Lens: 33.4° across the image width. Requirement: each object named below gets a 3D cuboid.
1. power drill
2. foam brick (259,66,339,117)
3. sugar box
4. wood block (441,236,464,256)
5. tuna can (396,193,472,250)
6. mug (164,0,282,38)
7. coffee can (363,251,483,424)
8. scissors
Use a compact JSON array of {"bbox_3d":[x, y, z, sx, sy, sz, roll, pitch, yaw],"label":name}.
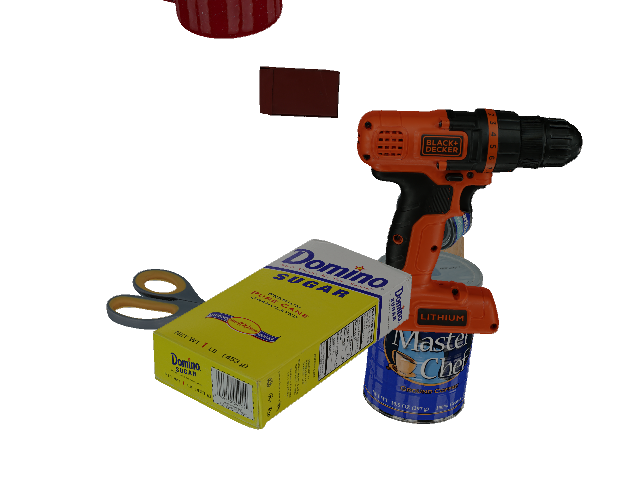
[{"bbox_3d":[0.119,-0.018,0.891,0.184,0.188,0.057,2,15,-1],"label":"power drill"},{"bbox_3d":[-0.023,-0.161,1.162,0.078,0.051,0.053,0,11,-18],"label":"foam brick"},{"bbox_3d":[-0.022,0.058,0.741,0.093,0.048,0.175,21,36,31],"label":"sugar box"},{"bbox_3d":[0.166,0.067,1.630,0.091,0.090,0.206,4,22,11],"label":"wood block"},{"bbox_3d":[0.130,-0.032,1.226,0.033,0.086,0.086,-40,24,-32],"label":"tuna can"},{"bbox_3d":[-0.083,-0.204,0.798,0.117,0.081,0.093,1,38,5],"label":"mug"},{"bbox_3d":[0.098,0.092,1.040,0.103,0.140,0.103,4,24,-2],"label":"coffee can"},{"bbox_3d":[-0.103,0.062,1.028,0.201,0.016,0.096,3,33,-4],"label":"scissors"}]
